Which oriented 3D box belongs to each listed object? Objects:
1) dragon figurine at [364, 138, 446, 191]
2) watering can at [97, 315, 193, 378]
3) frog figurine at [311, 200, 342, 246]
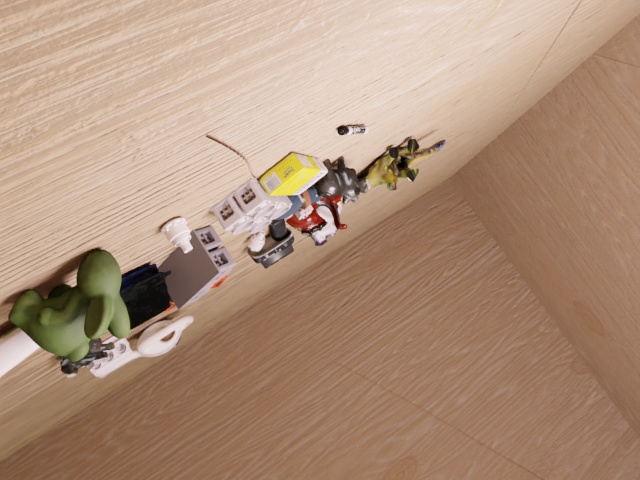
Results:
[{"bbox_3d":[0.203,-0.219,1.622,0.415,0.122,0.241,-26,-173,-38],"label":"dragon figurine"},{"bbox_3d":[-0.596,0.366,1.787,0.351,0.104,0.221,-32,173,-20],"label":"watering can"},{"bbox_3d":[0.005,-0.082,1.629,0.138,0.124,0.156,-19,130,-31],"label":"frog figurine"}]
